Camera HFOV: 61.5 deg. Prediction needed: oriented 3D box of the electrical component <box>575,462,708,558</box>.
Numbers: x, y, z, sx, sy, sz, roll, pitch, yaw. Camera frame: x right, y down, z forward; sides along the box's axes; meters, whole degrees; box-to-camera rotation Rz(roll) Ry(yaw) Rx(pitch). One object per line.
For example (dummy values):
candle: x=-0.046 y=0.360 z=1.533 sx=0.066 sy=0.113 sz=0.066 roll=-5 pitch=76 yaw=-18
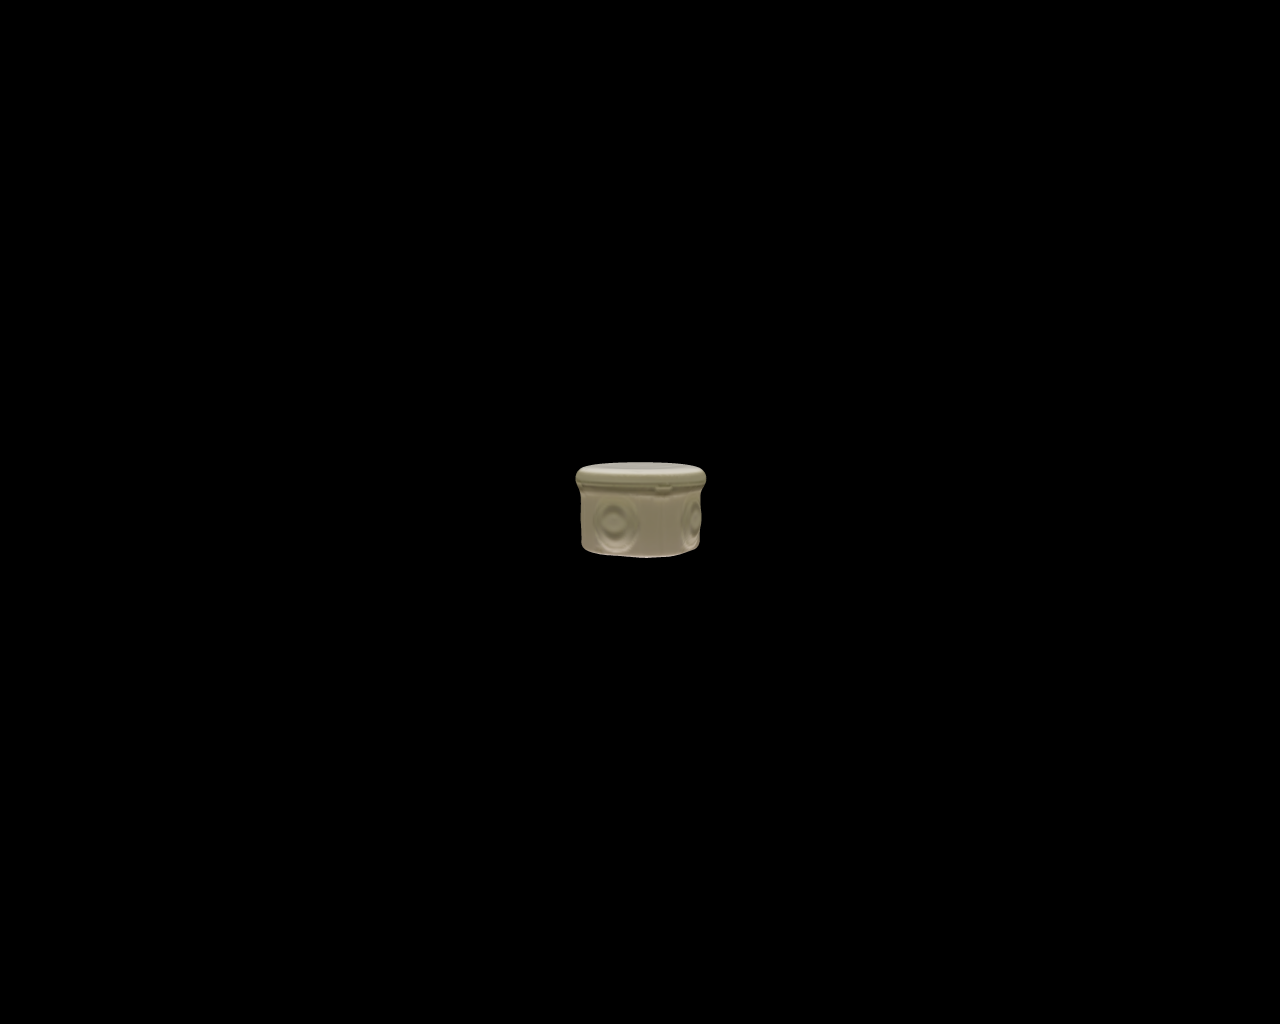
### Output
electrical component: x=0.001 y=-0.003 z=0.650 sx=0.080 sy=0.051 sz=0.080 roll=0 pitch=7 yaw=0
